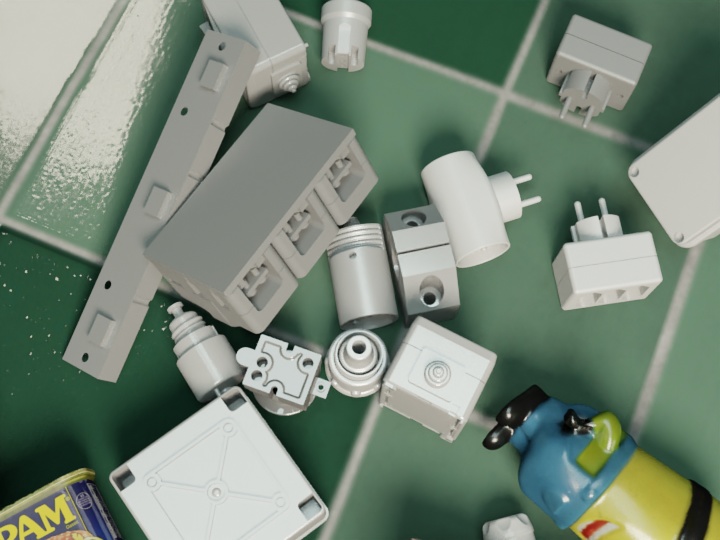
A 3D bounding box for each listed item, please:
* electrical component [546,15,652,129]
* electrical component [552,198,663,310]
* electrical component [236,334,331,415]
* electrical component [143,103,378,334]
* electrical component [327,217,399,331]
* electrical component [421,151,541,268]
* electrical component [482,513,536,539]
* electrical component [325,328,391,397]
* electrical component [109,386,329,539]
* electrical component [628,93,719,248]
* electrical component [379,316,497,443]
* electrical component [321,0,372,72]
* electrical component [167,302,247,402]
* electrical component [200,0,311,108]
[{"bbox_3d":[0.179,-0.146,0.836,0.066,0.047,0.076,23,74,6],"label":"electrical component"},{"bbox_3d":[0.178,-0.017,0.796,0.066,0.047,0.076,-8,73,-4],"label":"electrical component"},{"bbox_3d":[-0.053,0.076,0.758,0.066,0.055,0.048,19,73,5],"label":"electrical component"},{"bbox_3d":[-0.068,-0.037,0.775,0.089,0.061,0.150,22,67,38],"label":"electrical component"},{"bbox_3d":[0.000,0.000,0.789,0.043,0.043,0.081,-9,73,-4],"label":"electrical component"},{"bbox_3d":[0.096,-0.051,0.807,0.079,0.043,0.077,-18,74,-7],"label":"electrical component"},{"bbox_3d":[0.107,0.199,0.734,0.035,0.035,0.061,-14,75,-5],"label":"electrical component"},{"bbox_3d":[-0.001,0.062,0.760,0.048,0.062,0.048,0,73,-1],"label":"electrical component"},{"bbox_3d":[-0.095,0.154,0.732,0.109,0.056,0.108,-35,76,-11],"label":"electrical component"},{"bbox_3d":[0.262,-0.076,0.779,0.057,0.113,0.078,-12,67,-51],"label":"electrical component"},{"bbox_3d":[0.054,0.072,0.740,0.062,0.096,0.061,26,73,7],"label":"electrical component"},{"bbox_3d":[-0.012,-0.185,0.850,0.040,0.040,0.046,4,78,0],"label":"electrical component"},{"bbox_3d":[-0.114,0.058,0.771,0.040,0.040,0.078,-31,76,-10],"label":"electrical component"},{"bbox_3d":[-0.081,-0.172,0.832,0.061,0.061,0.096,-27,75,-9],"label":"electrical component"}]
